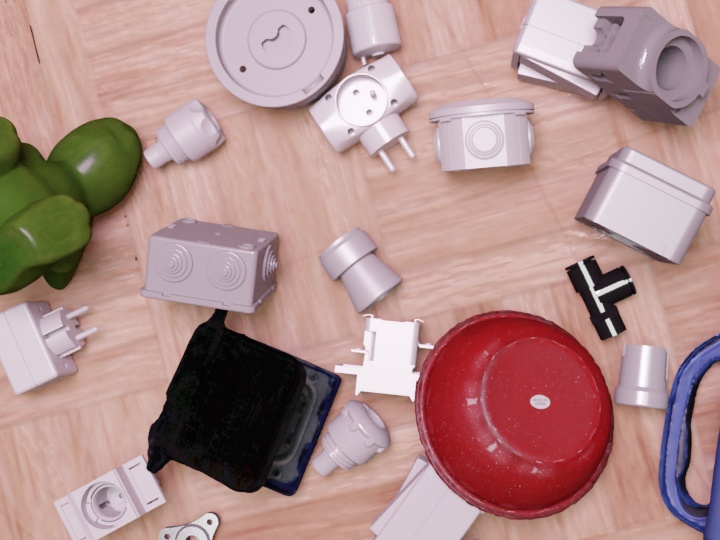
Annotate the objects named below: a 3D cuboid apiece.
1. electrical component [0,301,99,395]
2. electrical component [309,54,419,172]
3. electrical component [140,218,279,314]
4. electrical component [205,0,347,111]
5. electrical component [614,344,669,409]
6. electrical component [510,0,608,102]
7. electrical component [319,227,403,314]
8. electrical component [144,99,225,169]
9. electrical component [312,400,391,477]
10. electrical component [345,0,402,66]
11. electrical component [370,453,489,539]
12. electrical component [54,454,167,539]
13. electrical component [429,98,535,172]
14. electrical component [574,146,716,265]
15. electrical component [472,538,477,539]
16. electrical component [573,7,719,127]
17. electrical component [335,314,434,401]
[{"bbox_3d":[-0.249,0.054,0.869,0.077,0.047,0.065,-25,87,5],"label":"electrical component"},{"bbox_3d":[0.013,-0.116,0.847,0.077,0.044,0.079,-34,87,4],"label":"electrical component"},{"bbox_3d":[-0.113,-0.006,0.832,0.100,0.099,0.048,9,103,6],"label":"electrical component"},{"bbox_3d":[-0.061,-0.177,0.846,0.108,0.060,0.108,0,90,8],"label":"electrical component"},{"bbox_3d":[0.218,0.082,0.827,0.040,0.040,0.046,6,85,6],"label":"electrical component"},{"bbox_3d":[0.167,-0.166,0.824,0.096,0.062,0.061,22,91,6],"label":"electrical component"},{"bbox_3d":[0.000,0.000,0.846,0.045,0.045,0.055,-38,85,4],"label":"electrical component"},{"bbox_3d":[-0.144,-0.105,0.863,0.062,0.043,0.043,-33,86,6],"label":"electrical component"},{"bbox_3d":[-0.010,0.136,0.846,0.062,0.048,0.048,-43,85,10],"label":"electrical component"},{"bbox_3d":[0.007,-0.204,0.851,0.040,0.040,0.078,-12,88,5],"label":"electrical component"},{"bbox_3d":[0.056,0.182,0.829,0.061,0.062,0.096,36,93,5],"label":"electrical component"},{"bbox_3d":[-0.194,0.182,0.853,0.081,0.064,0.042,-28,85,4],"label":"electrical component"},{"bbox_3d":[0.094,-0.103,0.822,0.080,0.080,0.051,-5,94,6],"label":"electrical component"},{"bbox_3d":[0.208,-0.047,0.793,0.078,0.113,0.057,27,95,5],"label":"electrical component"},{"bbox_3d":[0.086,0.248,0.808,0.061,0.096,0.061,37,93,6],"label":"electrical component"},{"bbox_3d":[0.208,-0.145,0.766,0.089,0.056,0.050,28,88,-32],"label":"electrical component"},{"bbox_3d":[0.024,0.068,0.845,0.081,0.042,0.063,5,86,5],"label":"electrical component"}]
